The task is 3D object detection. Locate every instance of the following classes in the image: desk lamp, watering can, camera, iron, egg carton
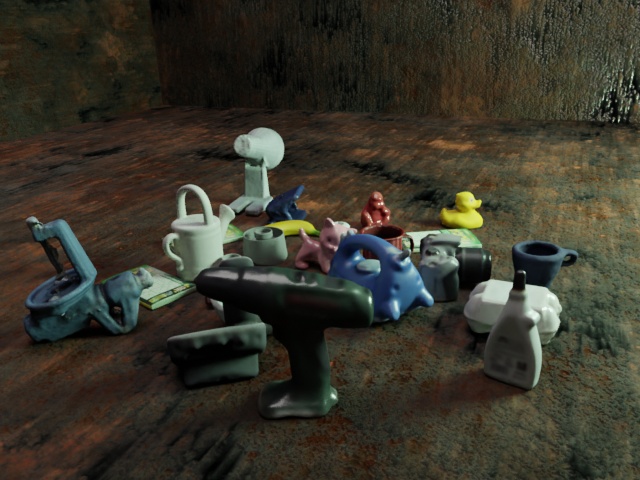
[{"bbox_3d":[-0.182,-0.200,1.604,0.117,0.214,0.203,4,22,16],"label":"desk lamp"},{"bbox_3d":[-0.252,-0.024,1.189,0.100,0.194,0.173,5,22,16],"label":"watering can"},{"bbox_3d":[0.259,0.045,1.101,0.136,0.101,0.143,2,22,10],"label":"camera"},{"bbox_3d":[0.087,0.049,1.050,0.119,0.141,0.257,-16,25,-31],"label":"iron"},{"bbox_3d":[0.319,0.119,0.952,0.150,0.069,0.107,8,23,23],"label":"egg carton"}]

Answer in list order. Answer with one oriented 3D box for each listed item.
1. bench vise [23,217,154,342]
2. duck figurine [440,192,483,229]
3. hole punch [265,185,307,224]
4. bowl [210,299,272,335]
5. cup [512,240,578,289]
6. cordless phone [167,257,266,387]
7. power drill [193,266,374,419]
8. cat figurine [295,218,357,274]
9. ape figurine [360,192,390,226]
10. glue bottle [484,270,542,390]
[{"bbox_3d":[-0.400,0.055,0.967,0.208,0.220,0.121,-16,25,-31],"label":"bench vise"},{"bbox_3d":[0.352,-0.077,1.424,0.104,0.086,0.077,2,22,9],"label":"duck figurine"},{"bbox_3d":[-0.090,-0.093,1.494,0.101,0.091,0.109,1,22,8],"label":"hole punch"},{"bbox_3d":[-0.102,0.116,0.984,0.167,0.075,0.167,-2,22,1],"label":"bowl"},{"bbox_3d":[0.413,0.058,1.063,0.117,0.095,0.091,0,22,4],"label":"cup"},{"bbox_3d":[-0.155,0.112,0.849,0.148,0.185,0.094,-9,23,-16],"label":"cordless phone"},{"bbox_3d":[-0.043,0.130,0.761,0.229,0.208,0.075,-3,22,-2],"label":"power drill"},{"bbox_3d":[0.011,0.004,1.201,0.127,0.118,0.067,8,24,23],"label":"cat figurine"},{"bbox_3d":[0.137,-0.075,1.426,0.078,0.092,0.076,-4,22,-4],"label":"ape figurine"},{"bbox_3d":[0.275,0.122,0.805,0.077,0.173,0.037,14,27,35],"label":"glue bottle"}]
